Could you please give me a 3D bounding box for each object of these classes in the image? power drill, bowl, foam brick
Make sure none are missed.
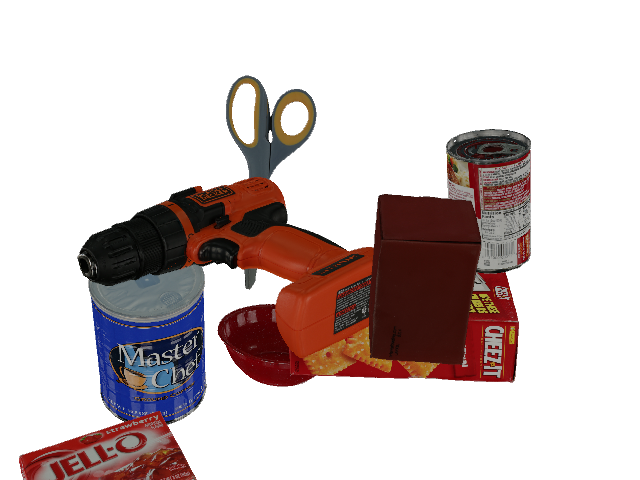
[{"bbox_3d":[-0.055,0.015,0.772,0.188,0.057,0.184,28,37,37],"label":"power drill"},{"bbox_3d":[-0.052,0.140,1.362,0.162,0.055,0.162,5,22,-2],"label":"bowl"},{"bbox_3d":[0.054,0.021,0.575,0.053,0.078,0.051,4,31,0],"label":"foam brick"}]

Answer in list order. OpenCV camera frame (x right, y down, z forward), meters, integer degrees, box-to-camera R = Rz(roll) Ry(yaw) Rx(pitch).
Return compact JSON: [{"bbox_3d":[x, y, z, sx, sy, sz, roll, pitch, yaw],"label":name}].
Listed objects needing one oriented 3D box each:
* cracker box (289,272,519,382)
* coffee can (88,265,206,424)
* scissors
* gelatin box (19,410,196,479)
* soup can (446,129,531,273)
[{"bbox_3d":[0.083,0.081,1.070,0.214,0.072,0.164,2,16,5],"label":"cracker box"},{"bbox_3d":[-0.158,0.088,0.992,0.103,0.140,0.103,2,39,-2],"label":"coffee can"},{"bbox_3d":[-0.042,-0.060,1.026,0.096,0.202,0.016,-10,4,-8],"label":"scissors"},{"bbox_3d":[-0.122,0.139,0.615,0.089,0.030,0.073,-15,27,-19],"label":"gelatin box"},{"bbox_3d":[0.140,-0.032,0.879,0.068,0.102,0.068,-5,26,2],"label":"soup can"}]
